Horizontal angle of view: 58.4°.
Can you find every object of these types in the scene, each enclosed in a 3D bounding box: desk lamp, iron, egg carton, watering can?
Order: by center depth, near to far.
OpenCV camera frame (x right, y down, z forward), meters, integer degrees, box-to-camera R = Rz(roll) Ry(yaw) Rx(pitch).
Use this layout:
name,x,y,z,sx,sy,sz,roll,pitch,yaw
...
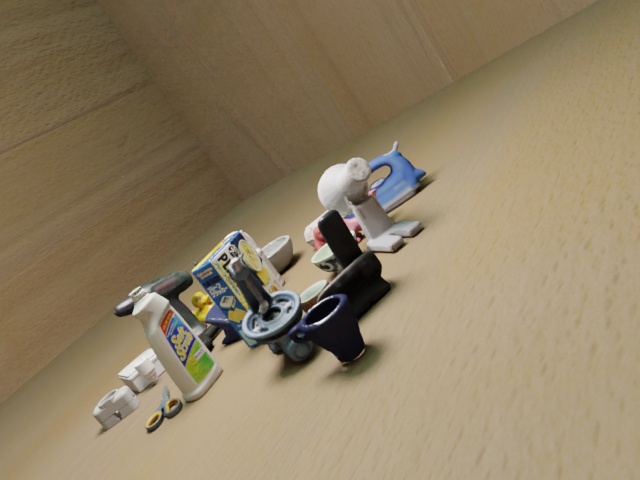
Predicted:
name,x,y,z,sx,sy,sz,roll,pitch,yaw
desk lamp,0.103,-0.087,1.306,0.118,0.214,0.202,-39,14,-18
watering can,-0.193,0.066,1.534,0.101,0.194,0.172,-42,15,-30
iron,0.152,-0.147,1.564,0.258,0.141,0.118,-34,13,0
egg carton,0.027,-0.038,1.643,0.150,0.069,0.107,-40,14,-24

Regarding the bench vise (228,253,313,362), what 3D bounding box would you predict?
name,x,y,z,sx,sy,sz,roll,pitch,yaw
bench vise,-0.118,0.127,1.070,0.122,0.220,0.206,-43,15,-31

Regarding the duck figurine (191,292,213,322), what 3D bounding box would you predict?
name,x,y,z,sx,sy,sz,roll,pitch,yaw
duck figurine,-0.349,0.196,1.696,0.104,0.086,0.077,-28,15,27

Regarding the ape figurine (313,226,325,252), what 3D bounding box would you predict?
name,x,y,z,sx,sy,sz,roll,pitch,yaw
ape figurine,0.013,0.005,1.470,0.076,0.092,0.078,-18,21,50

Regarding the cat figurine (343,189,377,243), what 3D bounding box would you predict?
name,x,y,z,sx,sy,sz,roll,pitch,yaw
cat figurine,0.103,-0.069,1.456,0.127,0.118,0.067,-31,13,13

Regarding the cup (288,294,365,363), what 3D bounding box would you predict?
name,x,y,z,sx,sy,sz,roll,pitch,yaw
cup,0.017,0.154,0.916,0.117,0.095,0.091,-31,14,15

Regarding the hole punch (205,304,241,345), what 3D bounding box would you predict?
name,x,y,z,sx,sy,sz,roll,pitch,yaw
hole punch,-0.204,0.181,1.379,0.101,0.091,0.109,-27,15,31

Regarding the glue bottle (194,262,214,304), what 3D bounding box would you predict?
name,x,y,z,sx,sy,sz,roll,pitch,yaw
glue bottle,-0.301,0.130,1.620,0.037,0.173,0.078,-31,14,16

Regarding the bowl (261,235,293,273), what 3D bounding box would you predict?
name,x,y,z,sx,sy,sz,roll,pitch,yaw
bowl,-0.139,0.062,1.684,0.167,0.075,0.167,-33,13,9

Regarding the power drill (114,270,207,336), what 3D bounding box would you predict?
name,x,y,z,sx,sy,sz,roll,pitch,yaw
power drill,-0.422,0.200,1.587,0.075,0.208,0.230,-18,21,51

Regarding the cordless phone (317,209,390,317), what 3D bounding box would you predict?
name,x,y,z,sx,sy,sz,roll,pitch,yaw
cordless phone,0.030,0.048,1.064,0.148,0.185,0.094,-41,15,-27
